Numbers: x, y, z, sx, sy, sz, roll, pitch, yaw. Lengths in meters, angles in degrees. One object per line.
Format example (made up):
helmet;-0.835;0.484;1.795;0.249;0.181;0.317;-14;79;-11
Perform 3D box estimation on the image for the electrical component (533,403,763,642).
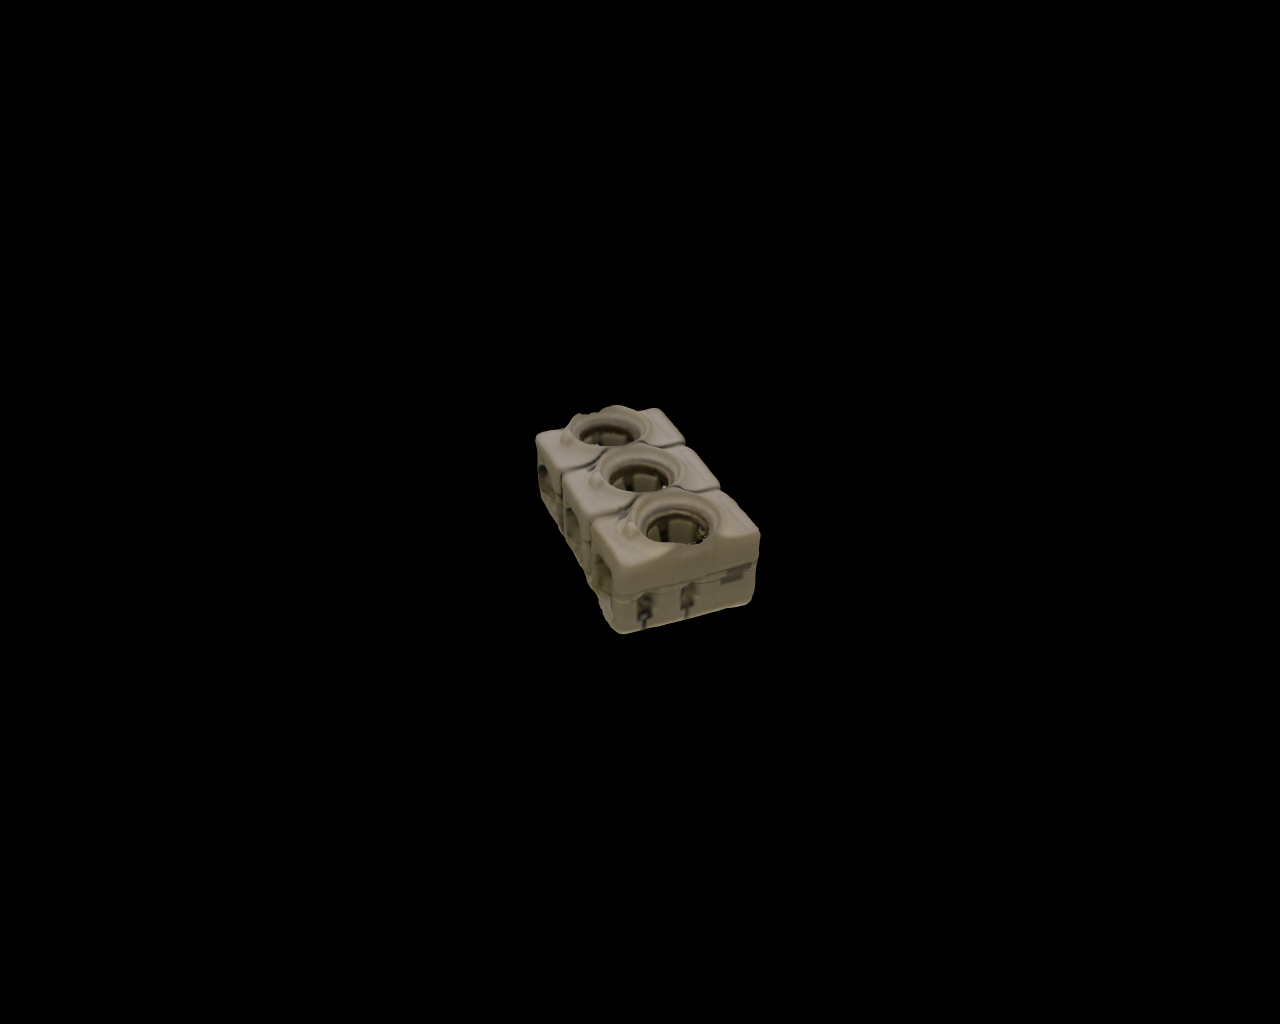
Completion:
electrical component;0.001;-0.003;0.650;0.090;0.061;0.150;-13;38;-18
